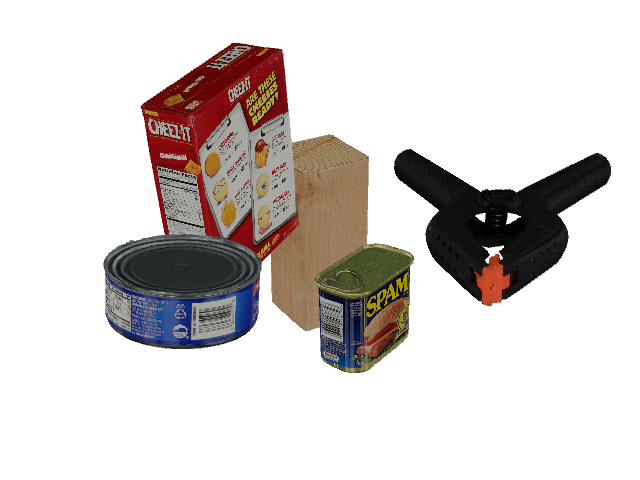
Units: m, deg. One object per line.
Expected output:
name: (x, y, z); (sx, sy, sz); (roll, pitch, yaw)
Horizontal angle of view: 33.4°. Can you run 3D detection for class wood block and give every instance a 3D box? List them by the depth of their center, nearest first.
wood block: (-0.003, -0.009, 1.277); (0.090, 0.206, 0.090); (-15, 31, -26)

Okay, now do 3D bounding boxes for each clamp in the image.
clamp: (0.116, -0.019, 0.757); (0.165, 0.036, 0.209); (4, 28, 17)

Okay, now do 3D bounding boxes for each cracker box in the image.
cracker box: (-0.097, -0.072, 1.094); (0.072, 0.214, 0.164); (13, 37, 27)

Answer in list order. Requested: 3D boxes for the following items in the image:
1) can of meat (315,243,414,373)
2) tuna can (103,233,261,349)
can of meat: (0.041, 0.062, 0.980); (0.058, 0.084, 0.101); (17, 31, 33)
tuna can: (-0.075, 0.027, 0.587); (0.086, 0.034, 0.086); (3, 21, -1)
